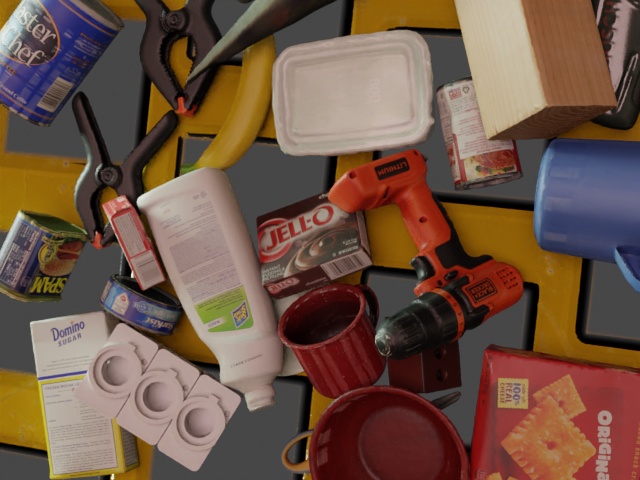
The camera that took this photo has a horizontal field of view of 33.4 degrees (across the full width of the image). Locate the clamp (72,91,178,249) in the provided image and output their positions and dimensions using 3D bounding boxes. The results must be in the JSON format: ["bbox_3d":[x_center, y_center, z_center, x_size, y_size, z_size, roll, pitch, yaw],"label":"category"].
[{"bbox_3d":[-0.235,-0.079,1.172,0.120,0.039,0.171,22,95,14],"label":"clamp"}]

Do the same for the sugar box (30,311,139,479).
[{"bbox_3d":[-0.258,0.170,1.173,0.093,0.048,0.176,-9,83,14],"label":"sugar box"}]

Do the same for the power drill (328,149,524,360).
[{"bbox_3d":[0.087,0.013,1.020,0.188,0.184,0.057,59,141,13],"label":"power drill"}]

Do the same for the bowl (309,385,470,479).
[{"bbox_3d":[0.073,0.213,1.047,0.162,0.055,0.162,3,100,19],"label":"bowl"}]

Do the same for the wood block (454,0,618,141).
[{"bbox_3d":[0.192,-0.205,0.995,0.091,0.090,0.206,-27,71,56],"label":"wood block"}]

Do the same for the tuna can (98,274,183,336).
[{"bbox_3d":[-0.189,0.068,1.133,0.086,0.086,0.034,26,94,15],"label":"tuna can"}]

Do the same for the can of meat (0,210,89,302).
[{"bbox_3d":[-0.305,0.018,1.160,0.057,0.102,0.084,28,95,16],"label":"can of meat"}]

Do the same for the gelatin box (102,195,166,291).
[{"bbox_3d":[-0.196,0.001,1.126,0.030,0.073,0.089,-24,107,-11],"label":"gelatin box"}]

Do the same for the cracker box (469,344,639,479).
[{"bbox_3d":[0.252,0.197,1.009,0.214,0.072,0.164,8,92,16],"label":"cracker box"}]

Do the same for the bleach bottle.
[{"bbox_3d":[-0.104,0.057,1.102,0.103,0.068,0.251,-24,76,17],"label":"bleach bottle"}]

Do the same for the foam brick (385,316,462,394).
[{"bbox_3d":[0.102,0.111,1.055,0.051,0.052,0.078,-7,87,51],"label":"foam brick"}]

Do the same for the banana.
[{"bbox_3d":[-0.085,-0.148,1.131,0.070,0.037,0.198,27,97,15],"label":"banana"}]

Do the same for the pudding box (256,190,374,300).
[{"bbox_3d":[-0.007,0.001,1.085,0.113,0.039,0.090,-19,51,13],"label":"pudding box"}]

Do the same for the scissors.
[{"bbox_3d":[0.057,0.221,1.095,0.202,0.016,0.096,-14,87,15],"label":"scissors"}]

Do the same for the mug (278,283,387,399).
[{"bbox_3d":[0.022,0.096,1.067,0.093,0.117,0.081,4,133,40],"label":"mug"}]

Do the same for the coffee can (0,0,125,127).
[{"bbox_3d":[-0.295,-0.209,1.159,0.103,0.102,0.140,42,100,13],"label":"coffee can"}]

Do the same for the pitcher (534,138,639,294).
[{"bbox_3d":[0.320,-0.020,0.960,0.243,0.149,0.145,8,103,19],"label":"pitcher"}]

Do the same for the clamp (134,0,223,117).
[{"bbox_3d":[-0.143,-0.240,1.149,0.165,0.036,0.210,-13,84,14],"label":"clamp"}]

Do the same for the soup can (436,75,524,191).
[{"bbox_3d":[0.155,-0.105,1.044,0.068,0.068,0.102,-12,85,16],"label":"soup can"}]
